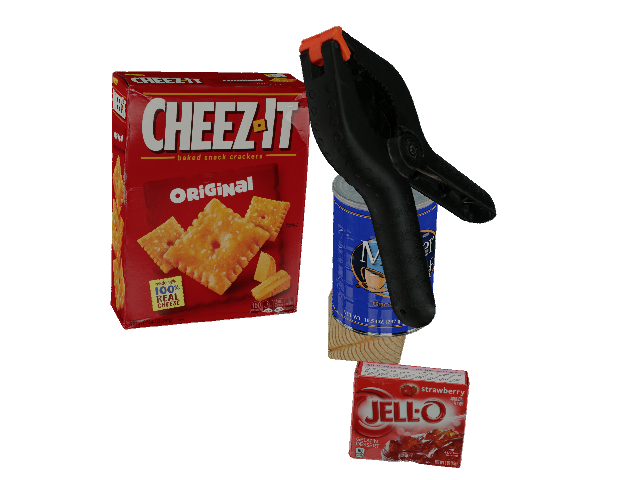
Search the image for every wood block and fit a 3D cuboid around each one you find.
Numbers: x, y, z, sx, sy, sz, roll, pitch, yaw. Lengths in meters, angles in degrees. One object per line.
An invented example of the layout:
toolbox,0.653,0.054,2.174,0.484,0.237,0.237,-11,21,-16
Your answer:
wood block,0.070,0.072,1.371,0.091,0.090,0.206,4,21,9

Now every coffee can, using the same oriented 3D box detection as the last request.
coffee can,0.062,0.009,1.046,0.103,0.140,0.103,0,26,0

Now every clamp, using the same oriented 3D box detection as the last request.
clamp,0.038,-0.037,0.608,0.039,0.171,0.120,-22,30,37

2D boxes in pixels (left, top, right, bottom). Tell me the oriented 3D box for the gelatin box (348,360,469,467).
gelatin box,0.069,0.136,0.835,0.089,0.073,0.030,5,19,5

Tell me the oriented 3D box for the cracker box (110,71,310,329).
cracker box,-0.097,-0.036,0.935,0.164,0.214,0.072,-3,20,-22
